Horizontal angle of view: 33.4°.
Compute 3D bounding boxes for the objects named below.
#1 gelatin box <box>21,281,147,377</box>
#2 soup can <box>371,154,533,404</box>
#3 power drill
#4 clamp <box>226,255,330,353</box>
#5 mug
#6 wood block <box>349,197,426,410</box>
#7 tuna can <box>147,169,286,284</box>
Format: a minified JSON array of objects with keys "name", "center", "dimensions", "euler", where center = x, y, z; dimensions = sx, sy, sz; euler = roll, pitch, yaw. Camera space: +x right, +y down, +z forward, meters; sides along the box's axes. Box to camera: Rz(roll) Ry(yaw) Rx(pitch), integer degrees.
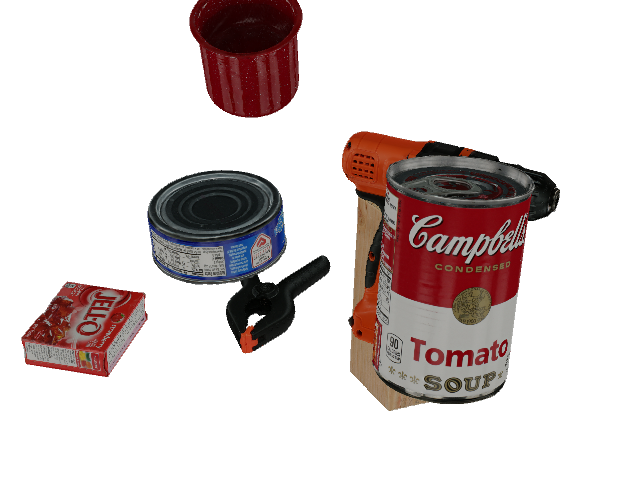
[{"name":"gelatin box","center":[-0.193,0.071,0.884],"dimensions":[0.073,0.030,0.089],"euler":[8,32,12]},{"name":"soup can","center":[0.061,0.017,0.508],"dimensions":[0.068,0.102,0.068],"euler":[3,21,-1]},{"name":"power drill","center":[0.100,0.009,0.904],"dimensions":[0.185,0.188,0.057],"euler":[16,25,25]},{"name":"clamp","center":[-0.053,0.065,1.246],"dimensions":[0.120,0.039,0.171],"euler":[-4,39,9]},{"name":"mug","center":[-0.061,-0.169,0.913],"dimensions":[0.093,0.117,0.081],"euler":[-3,-36,0]},{"name":"wood block","center":[0.092,0.057,1.097],"dimensions":[0.090,0.206,0.091],"euler":[-9,25,-24]},{"name":"tuna can","center":[-0.065,-0.010,0.669],"dimensions":[0.086,0.034,0.086],"euler":[-2,33,1]}]
